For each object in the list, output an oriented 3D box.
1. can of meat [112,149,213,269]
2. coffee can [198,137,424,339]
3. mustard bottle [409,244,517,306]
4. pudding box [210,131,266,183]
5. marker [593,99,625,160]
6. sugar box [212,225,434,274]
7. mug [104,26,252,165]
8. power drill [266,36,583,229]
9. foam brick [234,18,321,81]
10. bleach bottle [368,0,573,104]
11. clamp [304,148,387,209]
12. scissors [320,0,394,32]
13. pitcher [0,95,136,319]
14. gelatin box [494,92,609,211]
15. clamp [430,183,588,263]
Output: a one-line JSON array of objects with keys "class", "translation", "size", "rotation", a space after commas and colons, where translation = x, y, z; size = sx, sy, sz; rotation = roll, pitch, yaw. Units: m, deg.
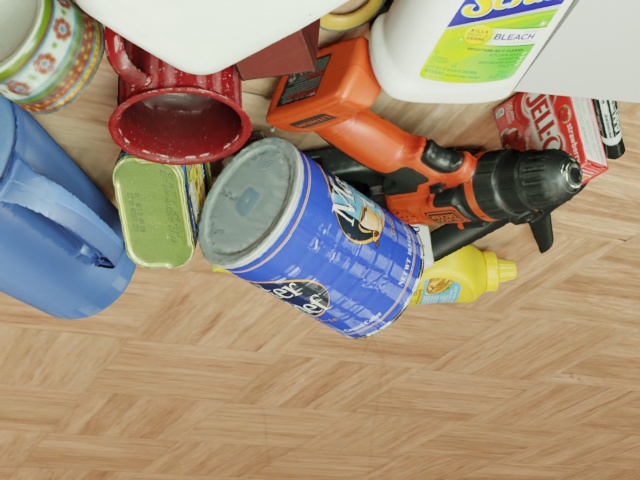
[{"class": "can of meat", "translation": [-0.117, -0.041, 0.799], "size": [0.057, 0.084, 0.102], "rotation": [-1, 125, 5]}, {"class": "coffee can", "translation": [-0.005, 0.001, 0.796], "size": [0.103, 0.103, 0.140], "rotation": [-25, 138, 36]}, {"class": "mustard bottle", "translation": [0.100, 0.035, 1.063], "size": [0.191, 0.058, 0.096], "rotation": [-3, 157, -2]}, {"class": "pudding box", "translation": [-0.083, -0.045, 0.892], "size": [0.113, 0.039, 0.090], "rotation": [-10, 155, 14]}, {"class": "marker", "translation": [0.230, -0.098, 0.854], "size": [0.020, 0.020, 0.121], "rotation": [-12, 153, 16]}, {"class": "sugar box", "translation": [0.003, 0.006, 0.927], "size": [0.175, 0.048, 0.094], "rotation": [9, 154, -37]}, {"class": "mug", "translation": [-0.100, -0.112, 0.704], "size": [0.093, 0.081, 0.117], "rotation": [-19, 150, 28]}, {"class": "power drill", "translation": [0.069, -0.069, 0.762], "size": [0.187, 0.057, 0.185], "rotation": [33, 156, -30]}, {"class": "foam brick", "translation": [-0.034, -0.145, 0.663], "size": [0.051, 0.053, 0.078], "rotation": [-4, 145, 13]}, {"class": "bleach bottle", "translation": [0.111, -0.175, 0.596], "size": [0.102, 0.068, 0.251], "rotation": [-1, 152, -17]}, {"class": "clamp", "translation": [0.049, -0.044, 0.916], "size": [0.171, 0.039, 0.120], "rotation": [5, 146, -20]}, {"class": "scissors", "translation": [0.054, -0.180, 0.662], "size": [0.096, 0.016, 0.202], "rotation": [2, 153, -12]}, {"class": "pitcher", "translation": [-0.226, -0.018, 0.820], "size": [0.145, 0.149, 0.242], "rotation": [-25, 155, 5]}, {"class": "gelatin box", "translation": [0.172, -0.078, 0.806], "size": [0.030, 0.089, 0.073], "rotation": [12, 149, -35]}, {"class": "clamp", "translation": [0.168, -0.030, 0.945], "size": [0.164, 0.036, 0.210], "rotation": [-11, 155, -18]}]
